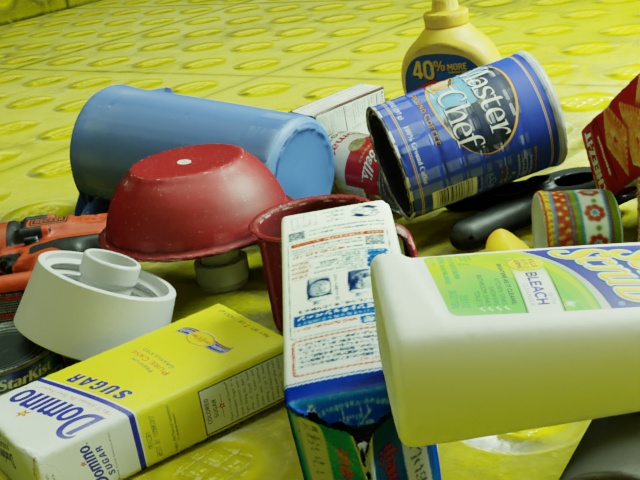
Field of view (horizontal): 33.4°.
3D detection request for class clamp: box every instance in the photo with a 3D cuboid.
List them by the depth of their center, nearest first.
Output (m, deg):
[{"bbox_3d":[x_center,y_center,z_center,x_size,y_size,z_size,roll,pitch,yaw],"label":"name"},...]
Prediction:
[{"bbox_3d":[0.183,-0.030,0.902,0.172,0.039,0.120,-10,26,15],"label":"clamp"}]

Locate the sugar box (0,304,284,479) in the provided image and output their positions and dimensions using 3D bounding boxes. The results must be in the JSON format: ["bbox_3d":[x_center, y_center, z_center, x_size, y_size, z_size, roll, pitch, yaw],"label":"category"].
[{"bbox_3d":[-0.111,0.098,0.660,0.175,0.048,0.093,-20,23,-32],"label":"sugar box"}]

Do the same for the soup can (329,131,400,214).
[{"bbox_3d":[0.050,-0.066,1.006,0.068,0.068,0.102,-22,23,-32],"label":"soup can"}]

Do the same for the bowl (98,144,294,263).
[{"bbox_3d":[-0.100,-0.037,0.843,0.162,0.055,0.162,-8,20,3],"label":"bowl"}]

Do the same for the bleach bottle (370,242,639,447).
[{"bbox_3d":[0.153,0.034,0.482,0.251,0.068,0.102,-8,22,0],"label":"bleach bottle"}]

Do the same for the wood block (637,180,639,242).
[{"bbox_3d":[0.326,-0.009,0.710,0.206,0.090,0.091,-13,20,-13],"label":"wood block"}]

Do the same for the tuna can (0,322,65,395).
[{"bbox_3d":[-0.222,0.090,0.745,0.086,0.034,0.086,-7,20,3],"label":"tuna can"}]

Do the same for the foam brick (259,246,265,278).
[{"bbox_3d":[-0.006,0.001,0.869,0.078,0.053,0.051,-1,21,17],"label":"foam brick"}]

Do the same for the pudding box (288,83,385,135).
[{"bbox_3d":[0.022,-0.101,1.082,0.039,0.090,0.113,11,28,40],"label":"pudding box"}]

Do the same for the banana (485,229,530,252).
[{"bbox_3d":[0.160,0.049,0.664,0.069,0.037,0.198,-11,33,-38],"label":"banana"}]

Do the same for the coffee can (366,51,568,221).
[{"bbox_3d":[0.122,-0.087,0.898,0.140,0.103,0.103,-21,21,-4],"label":"coffee can"}]

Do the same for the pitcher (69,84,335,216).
[{"bbox_3d":[-0.116,-0.066,1.014,0.243,0.149,0.144,10,12,34],"label":"pitcher"}]

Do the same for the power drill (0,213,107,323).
[{"bbox_3d":[-0.258,0.028,0.892,0.184,0.057,0.187,-9,20,-3],"label":"power drill"}]

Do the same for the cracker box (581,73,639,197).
[{"bbox_3d":[0.296,-0.094,0.768,0.164,0.072,0.213,-14,-7,-1],"label":"cracker box"}]

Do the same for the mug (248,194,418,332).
[{"bbox_3d":[0.012,0.019,0.771,0.117,0.081,0.093,-7,20,5],"label":"mug"}]

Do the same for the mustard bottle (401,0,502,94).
[{"bbox_3d":[0.124,-0.138,0.991,0.096,0.191,0.058,5,24,33],"label":"mustard bottle"}]
